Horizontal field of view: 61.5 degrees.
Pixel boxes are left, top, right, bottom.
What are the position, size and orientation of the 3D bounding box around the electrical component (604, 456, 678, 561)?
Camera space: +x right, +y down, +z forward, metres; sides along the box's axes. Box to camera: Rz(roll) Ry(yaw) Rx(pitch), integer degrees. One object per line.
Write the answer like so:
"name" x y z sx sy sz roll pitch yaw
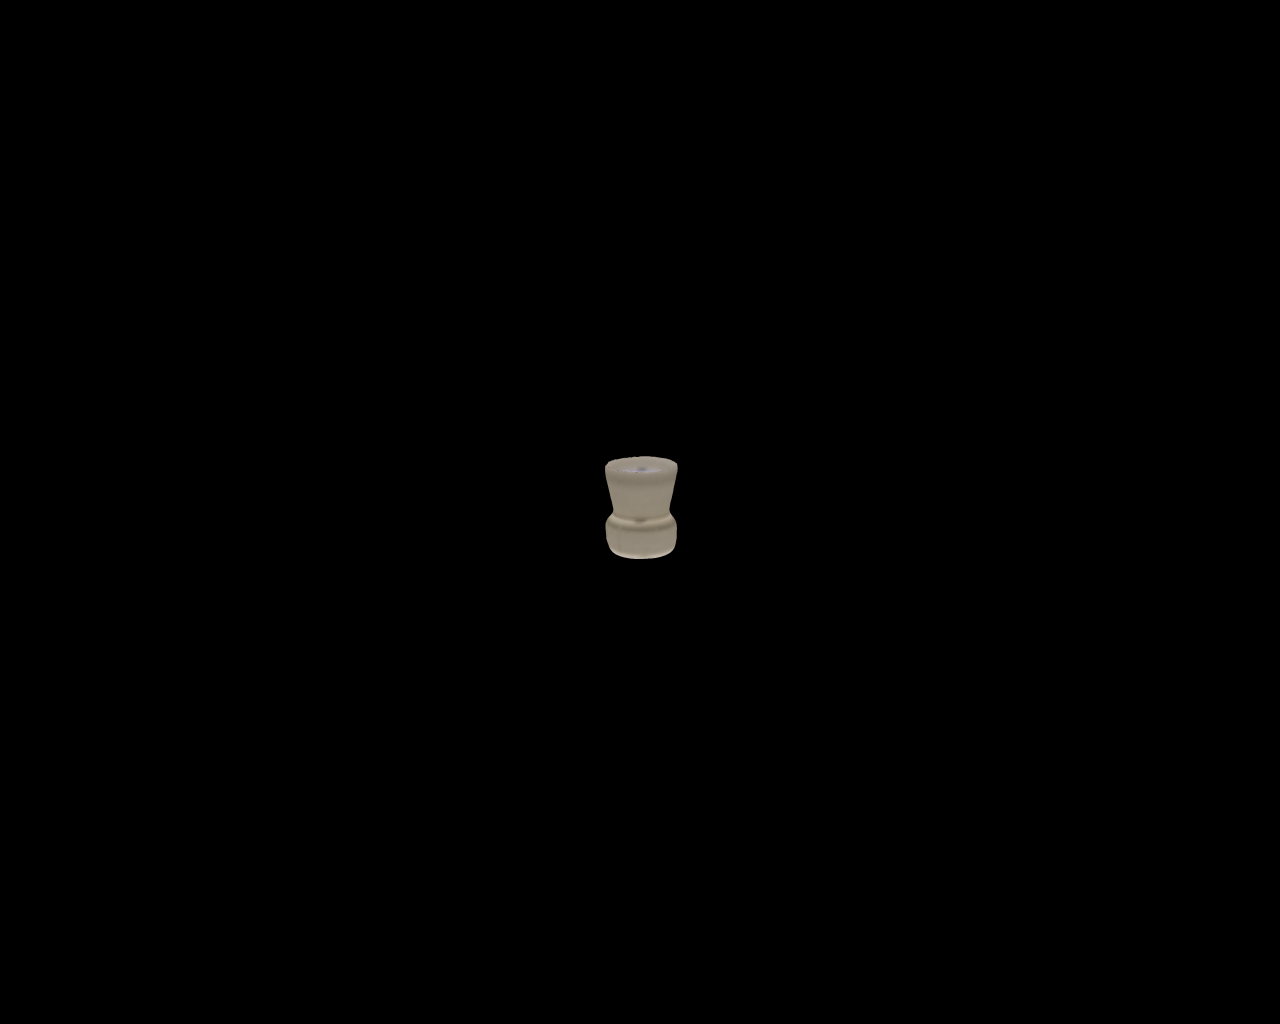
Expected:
"electrical component" 0.001 -0.003 0.650 0.045 0.055 0.045 0 15 0
